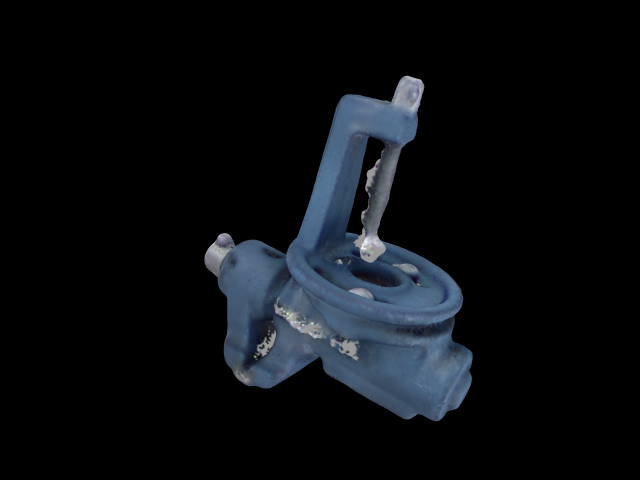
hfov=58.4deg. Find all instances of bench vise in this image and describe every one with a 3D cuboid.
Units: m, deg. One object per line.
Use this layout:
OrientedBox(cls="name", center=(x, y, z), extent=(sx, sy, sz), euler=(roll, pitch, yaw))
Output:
OrientedBox(cls="bench vise", center=(0.001, 0.004, 0.389), extent=(0.207, 0.220, 0.122), euler=(3, 13, 13))
